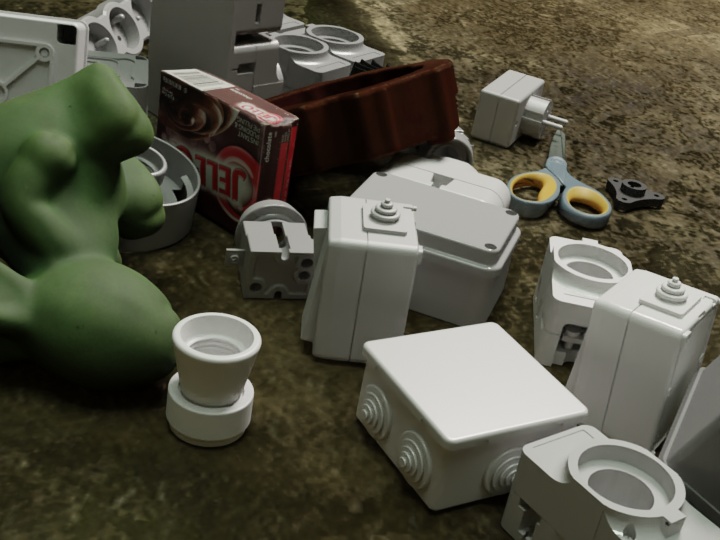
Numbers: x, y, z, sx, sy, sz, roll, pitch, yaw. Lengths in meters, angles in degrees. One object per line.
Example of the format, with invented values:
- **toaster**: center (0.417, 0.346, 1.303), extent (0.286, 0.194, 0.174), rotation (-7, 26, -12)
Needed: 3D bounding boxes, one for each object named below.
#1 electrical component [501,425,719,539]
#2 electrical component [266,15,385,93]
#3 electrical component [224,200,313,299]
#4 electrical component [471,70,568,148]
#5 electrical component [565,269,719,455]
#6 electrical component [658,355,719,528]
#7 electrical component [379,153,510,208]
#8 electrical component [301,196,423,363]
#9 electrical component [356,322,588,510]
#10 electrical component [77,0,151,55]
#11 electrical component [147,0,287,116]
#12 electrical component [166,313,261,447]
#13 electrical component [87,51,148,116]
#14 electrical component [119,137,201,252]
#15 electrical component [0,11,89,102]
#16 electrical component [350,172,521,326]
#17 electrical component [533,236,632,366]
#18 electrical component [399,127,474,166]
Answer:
- **electrical component**: center (0.117, 0.118, 0.504), extent (0.050, 0.055, 0.089), rotation (-11, 35, -34)
- **electrical component**: center (-0.082, -0.203, 1.014), extent (0.186, 0.060, 0.105), rotation (26, 32, 27)
- **electrical component**: center (-0.055, -0.013, 0.695), extent (0.066, 0.048, 0.055), rotation (1, 37, -16)
- **electrical component**: center (0.156, -0.146, 1.004), extent (0.076, 0.047, 0.083), rotation (21, 30, 17)
- **electrical component**: center (0.159, 0.044, 0.609), extent (0.061, 0.096, 0.062), rotation (23, 31, 29)
- **electrical component**: center (0.213, 0.097, 0.537), extent (0.109, 0.056, 0.109), rotation (41, 34, 7)
- **electrical component**: center (0.058, -0.046, 0.783), extent (0.095, 0.053, 0.059), rotation (18, 29, 13)
- **electrical component**: center (0.000, 0.000, 0.635), extent (0.061, 0.096, 0.061), rotation (7, 29, -5)
- **electrical component**: center (0.055, 0.075, 0.567), extent (0.100, 0.048, 0.099), rotation (-7, 33, -29)
- **electrical component**: center (-0.241, -0.205, 0.973), extent (0.074, 0.052, 0.138), rotation (-18, 23, 27)
- **electrical component**: center (-0.113, -0.203, 0.871), extent (0.060, 0.186, 0.105), rotation (-18, 40, -41)
- **electrical component**: center (-0.076, 0.056, 0.551), extent (0.045, 0.055, 0.045), rotation (8, 28, -4)
- **electrical component**: center (-0.223, -0.134, 0.843), extent (0.113, 0.057, 0.078), rotation (4, 29, -13)
- **electrical component**: center (-0.161, -0.051, 0.734), extent (0.099, 0.064, 0.099), rotation (18, 33, -12)
- **electrical component**: center (-0.253, -0.127, 0.761), extent (0.109, 0.108, 0.056), rotation (5, 12, -9)
- **electrical component**: center (0.044, -0.016, 0.720), extent (0.113, 0.057, 0.078), rotation (18, 29, 13)
- **electrical component**: center (0.143, 0.018, 0.693), extent (0.050, 0.055, 0.089), rotation (12, 29, 2)
- **electrical component**: center (0.065, -0.096, 0.887), extent (0.066, 0.048, 0.055), rotation (2, 22, -15)
